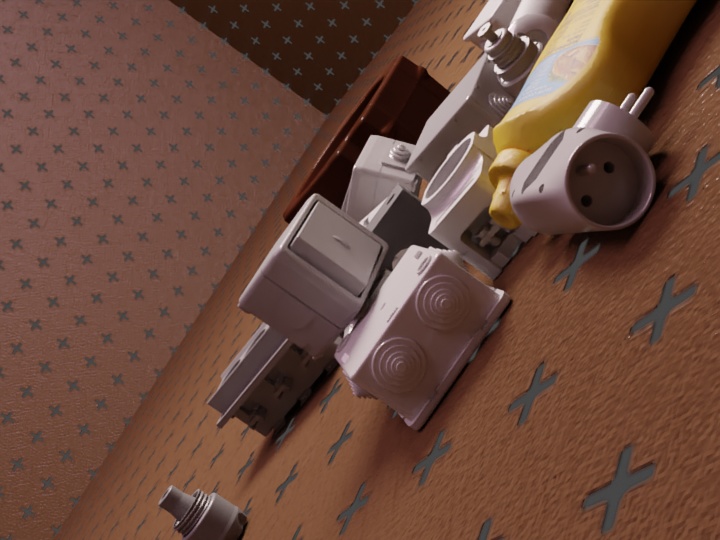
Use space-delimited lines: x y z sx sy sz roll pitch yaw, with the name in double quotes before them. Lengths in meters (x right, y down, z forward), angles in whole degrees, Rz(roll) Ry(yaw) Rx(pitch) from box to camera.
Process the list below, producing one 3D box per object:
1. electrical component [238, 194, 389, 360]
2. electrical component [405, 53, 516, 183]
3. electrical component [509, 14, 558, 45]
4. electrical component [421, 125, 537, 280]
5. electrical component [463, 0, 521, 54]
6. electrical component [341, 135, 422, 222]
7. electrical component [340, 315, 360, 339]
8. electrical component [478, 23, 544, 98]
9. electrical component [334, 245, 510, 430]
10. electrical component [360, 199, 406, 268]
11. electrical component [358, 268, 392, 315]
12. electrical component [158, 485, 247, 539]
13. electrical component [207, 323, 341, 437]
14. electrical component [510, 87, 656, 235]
"electrical component" -0.024 -0.003 0.676 0.061 0.062 0.096 -51 7 32
"electrical component" 0.089 -0.115 0.865 0.099 0.048 0.099 -48 11 38
"electrical component" 0.138 -0.177 0.864 0.048 0.048 0.062 -54 0 4
"electrical component" 0.075 -0.045 0.651 0.050 0.056 0.089 -50 10 27
"electrical component" 0.154 -0.252 1.039 0.099 0.048 0.100 -56 9 -8
"electrical component" 0.019 -0.068 0.909 0.061 0.061 0.096 -65 -11 -52
"electrical component" 0.001 0.036 0.784 0.048 0.048 0.062 -48 17 38
"electrical component" 0.116 -0.147 0.770 0.040 0.078 0.040 -42 25 25
"electrical component" 0.031 0.034 0.610 0.099 0.048 0.100 -55 9 -1
"electrical component" 0.030 -0.029 0.841 0.047 0.055 0.055 -45 12 29
"electrical component" 0.025 0.026 0.682 0.040 0.046 0.040 -53 9 12
"electrical component" -0.119 0.183 0.797 0.043 0.062 0.043 -53 8 11
"electrical component" -0.067 0.080 0.908 0.121 0.063 0.078 -50 10 28
"electrical component" 0.114 -0.054 0.516 0.079 0.043 0.077 -55 9 -6
